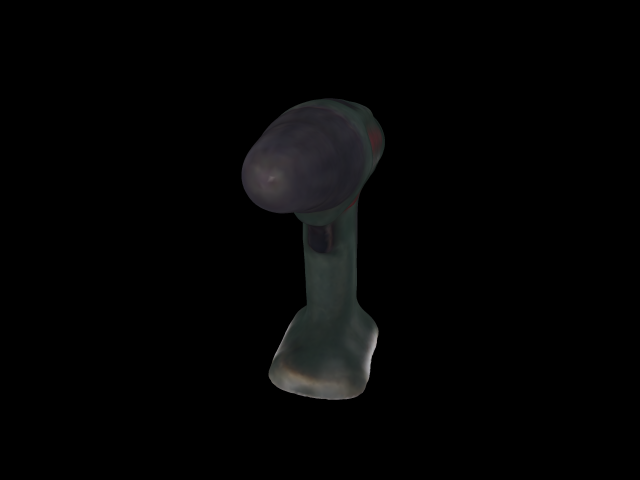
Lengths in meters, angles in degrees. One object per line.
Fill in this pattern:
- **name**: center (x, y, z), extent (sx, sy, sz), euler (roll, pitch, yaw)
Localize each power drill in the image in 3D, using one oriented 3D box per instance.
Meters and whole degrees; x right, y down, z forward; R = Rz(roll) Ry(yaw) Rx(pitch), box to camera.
- **power drill**: center (0.004, 0.001, 0.400), extent (0.075, 0.208, 0.230), euler (5, 28, 11)
